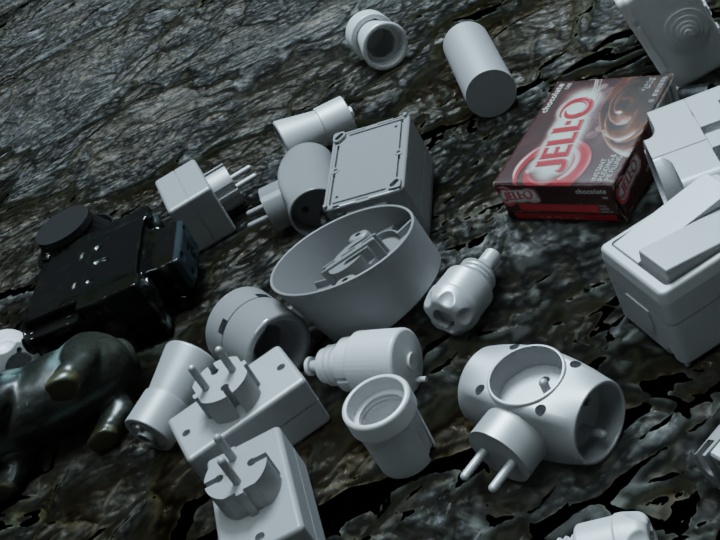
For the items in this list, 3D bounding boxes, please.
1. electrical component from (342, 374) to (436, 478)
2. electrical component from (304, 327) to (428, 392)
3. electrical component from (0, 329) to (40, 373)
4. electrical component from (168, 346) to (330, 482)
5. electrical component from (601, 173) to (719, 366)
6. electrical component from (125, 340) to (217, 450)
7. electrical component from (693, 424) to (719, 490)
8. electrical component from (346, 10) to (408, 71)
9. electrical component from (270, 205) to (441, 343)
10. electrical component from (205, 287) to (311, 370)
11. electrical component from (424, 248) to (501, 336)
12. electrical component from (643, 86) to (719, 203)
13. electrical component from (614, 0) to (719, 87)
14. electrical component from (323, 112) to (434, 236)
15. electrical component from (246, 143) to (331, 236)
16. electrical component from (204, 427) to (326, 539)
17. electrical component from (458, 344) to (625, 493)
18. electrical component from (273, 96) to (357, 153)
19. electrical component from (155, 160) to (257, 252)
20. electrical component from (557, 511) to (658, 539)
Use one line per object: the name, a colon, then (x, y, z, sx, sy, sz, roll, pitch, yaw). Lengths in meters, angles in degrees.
electrical component: (0.017, 0.087, 0.590, 0.040, 0.046, 0.040, -20, 34, 14)
electrical component: (0.001, 0.056, 0.648, 0.078, 0.040, 0.040, -6, 40, 32)
electrical component: (-0.276, 0.067, 0.839, 0.043, 0.043, 0.062, -44, 34, -21)
electrical component: (-0.075, 0.078, 0.644, 0.083, 0.075, 0.047, -35, 33, -8)
electrical component: (0.188, -0.008, 0.576, 0.096, 0.061, 0.061, -32, 33, -4)
electrical component: (-0.124, 0.085, 0.705, 0.044, 0.044, 0.065, 1, 48, 37)
electrical component: (0.180, 0.079, 0.487, 0.046, 0.040, 0.040, -44, 36, -11)
electrical component: (0.014, -0.213, 0.994, 0.045, 0.045, 0.055, -31, 33, -3)
electrical component: (0.000, 0.000, 0.691, 0.099, 0.064, 0.099, -37, 19, 15)
electrical component: (-0.065, 0.044, 0.702, 0.055, 0.055, 0.047, -43, 39, -19)
electrical component: (0.068, 0.010, 0.666, 0.035, 0.035, 0.061, 7, 45, 42)
electrical component: (0.206, -0.062, 0.644, 0.056, 0.050, 0.089, -20, 34, 13)
electrical component: (0.216, -0.185, 0.760, 0.048, 0.099, 0.099, -30, 31, 22)
electrical component: (0.016, -0.054, 0.772, 0.062, 0.061, 0.096, -14, 44, 22)
electrical component: (-0.053, -0.055, 0.834, 0.079, 0.043, 0.077, -25, 33, 7)
electrical component: (-0.058, 0.119, 0.577, 0.047, 0.075, 0.083, -27, 33, 3)
electrical component: (0.082, 0.081, 0.552, 0.077, 0.044, 0.079, 14, 53, 46)
electrical component: (-0.035, -0.119, 0.910, 0.065, 0.044, 0.044, -27, 33, -5)
electrical component: (-0.121, -0.063, 0.891, 0.077, 0.047, 0.065, -31, 33, -3)
electrical component: (0.102, 0.130, 0.480, 0.061, 0.035, 0.035, -19, 34, 20)
